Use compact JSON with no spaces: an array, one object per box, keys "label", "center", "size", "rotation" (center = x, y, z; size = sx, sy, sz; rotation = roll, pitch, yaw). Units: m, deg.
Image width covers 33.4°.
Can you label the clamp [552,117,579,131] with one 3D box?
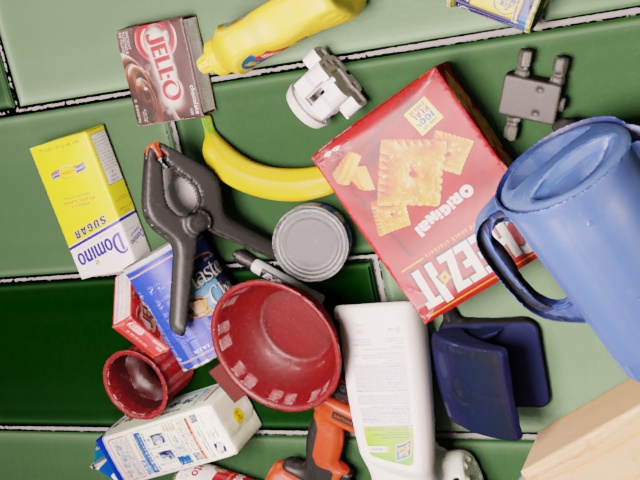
[{"label":"clamp","center":[0.306,-0.054,1.023],"size":[0.172,0.039,0.120],"rotation":[9,126,24]}]

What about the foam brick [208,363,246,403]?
[{"label":"foam brick","center":[-0.084,0.148,1.281],"size":[0.078,0.052,0.051],"rotation":[-40,89,31]}]

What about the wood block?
[{"label":"wood block","center":[0.319,0.203,1.083],"size":[0.206,0.090,0.090],"rotation":[-39,90,31]}]

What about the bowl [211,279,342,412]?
[{"label":"bowl","center":[-0.039,0.107,1.178],"size":[0.162,0.055,0.162],"rotation":[12,118,23]}]

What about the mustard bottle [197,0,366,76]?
[{"label":"mustard bottle","center":[-0.051,-0.218,1.100],"size":[0.192,0.096,0.058],"rotation":[-21,99,30]}]

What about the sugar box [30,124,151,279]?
[{"label":"sugar box","center":[-0.279,-0.044,1.307],"size":[0.093,0.048,0.176],"rotation":[-12,102,29]}]

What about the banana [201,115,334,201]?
[{"label":"banana","center":[-0.057,-0.078,1.190],"size":[0.198,0.037,0.070],"rotation":[20,117,18]}]

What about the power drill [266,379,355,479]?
[{"label":"power drill","center":[0.035,0.270,1.267],"size":[0.184,0.057,0.188],"rotation":[25,117,14]}]

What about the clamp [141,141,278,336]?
[{"label":"clamp","center":[-0.129,-0.019,1.196],"size":[0.036,0.164,0.210],"rotation":[-6,107,68]}]

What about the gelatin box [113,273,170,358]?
[{"label":"gelatin box","center":[-0.213,0.088,1.282],"size":[0.030,0.089,0.073],"rotation":[-31,128,17]}]

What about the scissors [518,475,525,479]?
[{"label":"scissors","center":[0.203,0.295,1.219],"size":[0.202,0.016,0.096],"rotation":[0,107,26]}]

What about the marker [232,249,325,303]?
[{"label":"marker","center":[-0.050,0.044,1.244],"size":[0.121,0.020,0.020],"rotation":[29,119,14]}]

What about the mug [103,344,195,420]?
[{"label":"mug","center":[-0.213,0.174,1.337],"size":[0.093,0.081,0.117],"rotation":[29,119,13]}]

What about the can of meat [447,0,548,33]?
[{"label":"can of meat","center":[0.177,-0.254,0.999],"size":[0.084,0.057,0.102],"rotation":[24,118,14]}]

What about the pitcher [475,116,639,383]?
[{"label":"pitcher","center":[0.267,0.021,0.989],"size":[0.242,0.145,0.149],"rotation":[53,157,-22]}]

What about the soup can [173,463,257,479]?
[{"label":"soup can","center":[-0.132,0.325,1.363],"size":[0.102,0.068,0.068],"rotation":[14,114,22]}]

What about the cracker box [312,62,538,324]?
[{"label":"cracker box","center":[0.117,-0.046,1.086],"size":[0.164,0.072,0.213],"rotation":[-34,92,23]}]

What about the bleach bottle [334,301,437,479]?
[{"label":"bleach bottle","center":[0.074,0.194,1.165],"size":[0.103,0.068,0.251],"rotation":[-5,86,27]}]

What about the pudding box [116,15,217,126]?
[{"label":"pudding box","center":[-0.173,-0.191,1.203],"size":[0.090,0.039,0.113],"rotation":[-5,107,27]}]

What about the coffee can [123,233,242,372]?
[{"label":"coffee can","center":[-0.152,0.069,1.255],"size":[0.103,0.102,0.140],"rotation":[-27,96,31]}]

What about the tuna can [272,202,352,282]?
[{"label":"tuna can","center":[-0.008,0.001,1.187],"size":[0.086,0.033,0.086],"rotation":[2,102,11]}]
